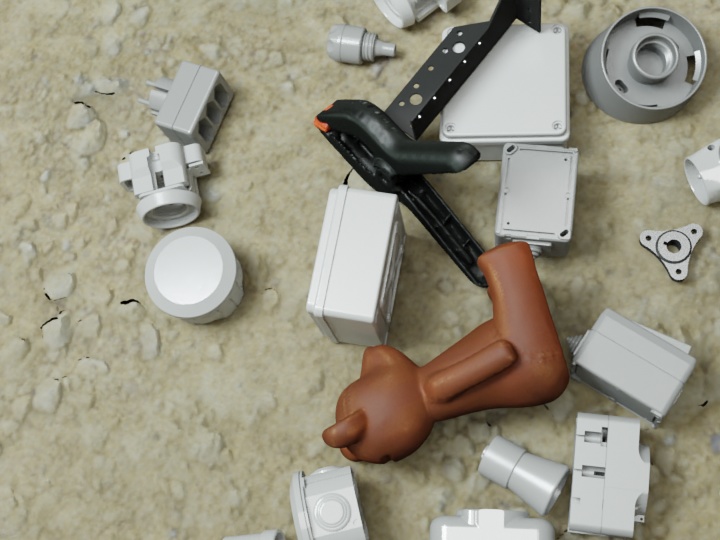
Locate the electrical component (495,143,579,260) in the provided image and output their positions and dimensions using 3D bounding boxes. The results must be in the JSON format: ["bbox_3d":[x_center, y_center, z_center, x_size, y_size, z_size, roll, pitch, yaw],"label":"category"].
[{"bbox_3d":[0.146,-0.050,0.898,0.062,0.061,0.096,5,76,9],"label":"electrical component"}]

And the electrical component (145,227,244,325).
[{"bbox_3d":[-0.141,0.007,0.933,0.080,0.051,0.080,-2,73,8],"label":"electrical component"}]

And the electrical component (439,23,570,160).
[{"bbox_3d":[0.126,-0.154,0.934,0.109,0.056,0.108,0,74,9],"label":"electrical component"}]

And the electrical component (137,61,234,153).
[{"bbox_3d":[-0.167,-0.154,0.986,0.077,0.047,0.065,19,78,16],"label":"electrical component"}]

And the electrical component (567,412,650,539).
[{"bbox_3d":[0.193,0.160,0.834,0.056,0.050,0.089,5,75,11],"label":"electrical component"}]

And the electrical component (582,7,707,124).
[{"bbox_3d":[0.247,-0.177,0.930,0.099,0.064,0.099,0,84,0],"label":"electrical component"}]

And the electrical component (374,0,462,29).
[{"bbox_3d":[0.045,-0.257,0.977,0.057,0.058,0.078,-38,72,-6],"label":"electrical component"}]

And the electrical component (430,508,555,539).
[{"bbox_3d":[0.102,0.217,0.830,0.095,0.053,0.059,0,74,9],"label":"electrical component"}]

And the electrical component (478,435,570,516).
[{"bbox_3d":[0.127,0.160,0.851,0.065,0.044,0.044,27,80,20],"label":"electrical component"}]

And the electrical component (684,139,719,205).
[{"bbox_3d":[0.320,-0.072,0.885,0.077,0.044,0.079,-23,71,2],"label":"electrical component"}]

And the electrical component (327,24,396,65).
[{"bbox_3d":[0.002,-0.204,0.980,0.061,0.035,0.035,10,76,9],"label":"electrical component"}]

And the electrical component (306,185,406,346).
[{"bbox_3d":[0.000,0.000,0.882,0.056,0.108,0.108,9,75,9],"label":"electrical component"}]

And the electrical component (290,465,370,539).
[{"bbox_3d":[-0.023,0.194,0.845,0.051,0.080,0.080,-13,72,0],"label":"electrical component"}]

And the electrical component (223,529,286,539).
[{"bbox_3d":[-0.085,0.230,0.865,0.046,0.040,0.040,-7,73,14],"label":"electrical component"}]

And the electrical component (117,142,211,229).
[{"bbox_3d":[-0.173,-0.073,0.958,0.078,0.058,0.057,-15,69,5],"label":"electrical component"}]

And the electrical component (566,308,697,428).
[{"bbox_3d":[0.211,0.071,0.851,0.096,0.061,0.061,32,81,16],"label":"electrical component"}]
